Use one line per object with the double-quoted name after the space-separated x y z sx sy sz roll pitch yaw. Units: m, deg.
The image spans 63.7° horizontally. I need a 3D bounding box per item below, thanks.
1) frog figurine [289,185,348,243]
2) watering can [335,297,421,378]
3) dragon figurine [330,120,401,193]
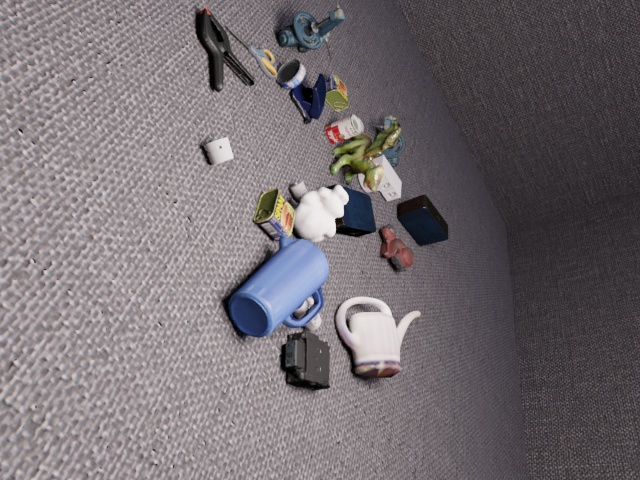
0.004 -0.067 1.326 0.136 0.158 0.125 63 32 -17 "frog figurine"
0.184 0.275 1.458 0.346 0.102 0.229 13 60 -36 "watering can"
0.163 -0.303 1.661 0.120 0.240 0.420 43 41 -34 "dragon figurine"
